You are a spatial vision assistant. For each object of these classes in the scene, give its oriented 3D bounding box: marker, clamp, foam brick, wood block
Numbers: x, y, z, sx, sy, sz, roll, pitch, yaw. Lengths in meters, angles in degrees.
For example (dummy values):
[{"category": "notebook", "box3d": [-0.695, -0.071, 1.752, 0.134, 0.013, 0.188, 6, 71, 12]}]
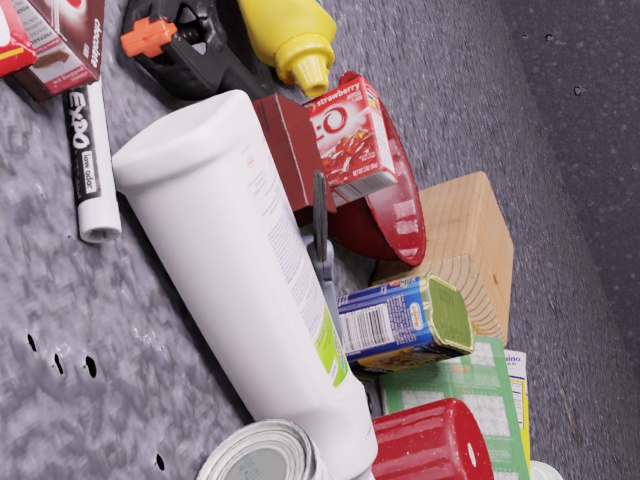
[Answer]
[{"category": "marker", "box3d": [-0.112, -0.057, 0.515, 0.020, 0.020, 0.121, 35, 40, -60]}, {"category": "clamp", "box3d": [-0.080, -0.135, 0.652, 0.120, 0.039, 0.171, 65, 12, 3]}, {"category": "foam brick", "box3d": [-0.030, -0.046, 0.679, 0.051, 0.053, 0.078, 14, 59, -67]}, {"category": "wood block", "box3d": [0.117, 0.022, 0.962, 0.206, 0.090, 0.091, -63, 131, -65]}]

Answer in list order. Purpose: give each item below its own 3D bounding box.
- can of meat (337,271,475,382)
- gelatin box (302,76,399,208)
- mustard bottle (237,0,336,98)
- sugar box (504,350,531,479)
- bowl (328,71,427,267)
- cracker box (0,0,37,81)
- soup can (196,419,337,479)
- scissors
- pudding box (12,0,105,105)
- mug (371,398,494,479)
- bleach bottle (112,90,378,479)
[{"category": "can of meat", "box3d": [0.055, 0.062, 0.760, 0.102, 0.084, 0.057, 25, 52, -63]}, {"category": "gelatin box", "box3d": [0.002, -0.059, 0.724, 0.030, 0.089, 0.073, 32, 42, -55]}, {"category": "mustard bottle", "box3d": [-0.033, -0.180, 0.752, 0.096, 0.058, 0.192, 38, 28, -61]}, {"category": "sugar box", "box3d": [0.151, 0.179, 0.919, 0.176, 0.048, 0.093, -78, 177, -61]}, {"category": "bowl", "box3d": [0.028, -0.048, 0.837, 0.162, 0.055, 0.162, 54, 25, -40]}, {"category": "cracker box", "box3d": [-0.184, -0.123, 0.298, 0.213, 0.072, 0.164, 66, 20, -14]}, {"category": "soup can", "box3d": [-0.009, 0.144, 0.526, 0.102, 0.069, 0.068, 56, 23, -34]}, {"category": "scissors", "box3d": [-0.004, 0.001, 0.652, 0.202, 0.016, 0.096, 84, -10, -47]}, {"category": "pudding box", "box3d": [-0.137, -0.132, 0.488, 0.090, 0.039, 0.113, 50, 27, -45]}, {"category": "mug", "box3d": [0.067, 0.149, 0.711, 0.093, 0.082, 0.117, 68, 19, -7]}, {"category": "bleach bottle", "box3d": [-0.026, 0.049, 0.584, 0.102, 0.068, 0.251, -65, 134, -66]}]
